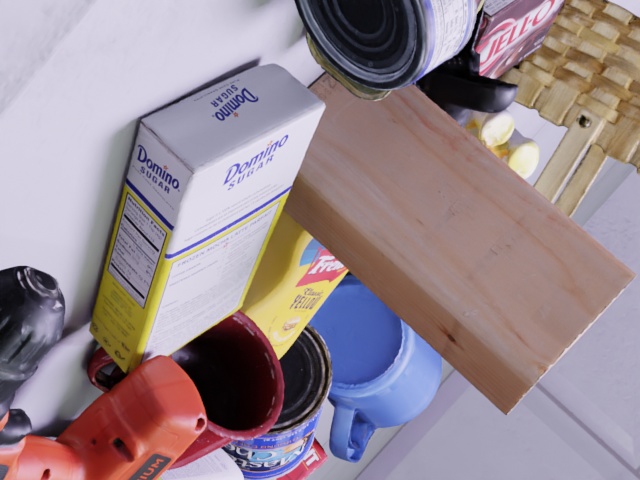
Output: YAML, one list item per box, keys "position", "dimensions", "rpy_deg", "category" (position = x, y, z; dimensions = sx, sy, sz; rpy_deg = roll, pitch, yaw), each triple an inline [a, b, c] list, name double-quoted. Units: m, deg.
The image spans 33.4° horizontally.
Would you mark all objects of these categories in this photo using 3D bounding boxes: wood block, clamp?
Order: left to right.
- position: [0.068, -0.006, 0.630]
  dimensions: [0.090, 0.206, 0.091]
  rpy_deg: [-43, 166, -14]
  category: "wood block"
- position: [0.082, -0.117, 0.665]
  dimensions: [0.172, 0.039, 0.120]
  rpy_deg: [142, -45, -74]
  category: "clamp"

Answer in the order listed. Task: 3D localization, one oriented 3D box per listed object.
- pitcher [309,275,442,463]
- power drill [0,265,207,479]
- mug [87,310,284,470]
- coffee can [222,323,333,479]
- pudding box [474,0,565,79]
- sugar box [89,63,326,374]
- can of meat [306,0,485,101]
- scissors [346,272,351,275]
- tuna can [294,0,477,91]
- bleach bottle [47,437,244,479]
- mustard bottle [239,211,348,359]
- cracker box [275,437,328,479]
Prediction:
- position: [0.043, 0.118, 1.024]
  dimensions: [0.145, 0.149, 0.242]
  rpy_deg: [-28, 164, 2]
  category: "pitcher"
- position: [-0.139, 0.088, 0.514]
  dimensions: [0.185, 0.057, 0.187]
  rpy_deg: [-44, 152, 17]
  category: "power drill"
- position: [-0.092, 0.092, 0.674]
  dimensions: [0.117, 0.093, 0.082]
  rpy_deg: [24, 137, -36]
  category: "mug"
- position: [-0.048, 0.128, 0.863]
  dimensions: [0.102, 0.103, 0.140]
  rpy_deg: [-41, 164, -23]
  category: "coffee can"
- position: [0.126, -0.153, 0.744]
  dimensions: [0.113, 0.039, 0.090]
  rpy_deg: [-38, 163, -32]
  category: "pudding box"
- position: [-0.065, -0.008, 0.568]
  dimensions: [0.093, 0.048, 0.176]
  rpy_deg: [-32, 156, -39]
  category: "sugar box"
- position: [0.049, -0.133, 0.544]
  dimensions: [0.083, 0.057, 0.102]
  rpy_deg: [-39, 164, -40]
  category: "can of meat"
- position: [0.041, 0.003, 0.962]
  dimensions: [0.096, 0.016, 0.201]
  rpy_deg: [-48, 166, 4]
  category: "scissors"
- position: [0.026, -0.111, 0.475]
  dimensions: [0.033, 0.086, 0.086]
  rpy_deg: [-37, 162, -29]
  category: "tuna can"
- position: [-0.142, 0.160, 0.725]
  dimensions: [0.068, 0.103, 0.250]
  rpy_deg: [-57, 159, 1]
  category: "bleach bottle"
- position: [-0.005, 0.001, 0.738]
  dimensions: [0.192, 0.058, 0.096]
  rpy_deg: [-52, 153, 16]
  category: "mustard bottle"
- position: [-0.114, 0.258, 1.003]
  dimensions: [0.213, 0.072, 0.164]
  rpy_deg: [-31, 175, -47]
  category: "cracker box"
